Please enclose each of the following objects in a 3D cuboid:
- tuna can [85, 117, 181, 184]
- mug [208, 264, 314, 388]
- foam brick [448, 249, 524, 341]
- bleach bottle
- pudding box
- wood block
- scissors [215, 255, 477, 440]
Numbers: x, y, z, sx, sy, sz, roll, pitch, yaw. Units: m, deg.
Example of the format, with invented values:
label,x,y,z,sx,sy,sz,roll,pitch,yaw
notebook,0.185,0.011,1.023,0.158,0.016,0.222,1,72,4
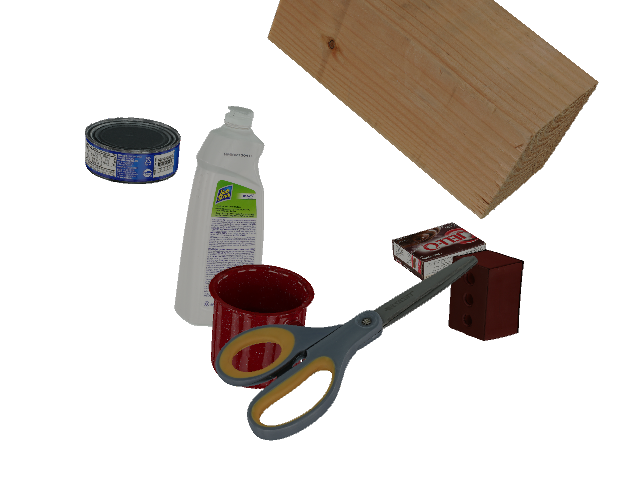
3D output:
label,x,y,z,sx,sy,sz,roll,pitch,yaw
tuna can,-0.171,-0.082,0.972,0.086,0.034,0.086,6,25,-3
mug,-0.047,0.083,0.946,0.117,0.081,0.093,27,33,37
foam brick,0.165,0.054,1.068,0.051,0.078,0.053,-12,20,-37
bleach bottle,-0.104,-0.028,1.229,0.102,0.251,0.068,-1,20,-34
pudding box,0.177,0.016,1.597,0.113,0.039,0.090,-18,27,-21
wood block,0.074,-0.126,0.747,0.090,0.206,0.091,-37,-18,-38
scissors,0.011,0.055,0.719,0.096,0.016,0.201,25,53,31
